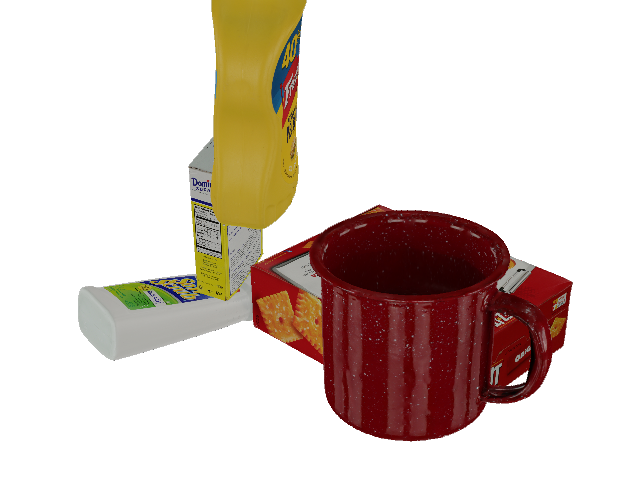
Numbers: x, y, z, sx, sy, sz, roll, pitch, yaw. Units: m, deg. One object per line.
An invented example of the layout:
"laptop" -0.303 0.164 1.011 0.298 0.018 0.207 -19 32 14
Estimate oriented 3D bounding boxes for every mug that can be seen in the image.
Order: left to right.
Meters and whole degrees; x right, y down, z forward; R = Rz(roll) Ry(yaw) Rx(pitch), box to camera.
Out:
"mug" 0.052 0.043 0.506 0.117 0.081 0.093 12 29 25

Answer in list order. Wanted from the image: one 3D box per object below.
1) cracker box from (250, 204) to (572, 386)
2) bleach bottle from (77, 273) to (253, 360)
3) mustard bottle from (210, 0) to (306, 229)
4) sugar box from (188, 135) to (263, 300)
"cracker box" 0.072 0.055 0.887 0.163 0.072 0.214 -26 36 -38
"bleach bottle" -0.160 0.076 1.301 0.250 0.068 0.103 -13 31 -35
"mustard bottle" -0.041 -0.108 0.686 0.058 0.192 0.096 9 38 7
"sugar box" -0.099 -0.030 1.140 0.048 0.176 0.093 14 42 18
